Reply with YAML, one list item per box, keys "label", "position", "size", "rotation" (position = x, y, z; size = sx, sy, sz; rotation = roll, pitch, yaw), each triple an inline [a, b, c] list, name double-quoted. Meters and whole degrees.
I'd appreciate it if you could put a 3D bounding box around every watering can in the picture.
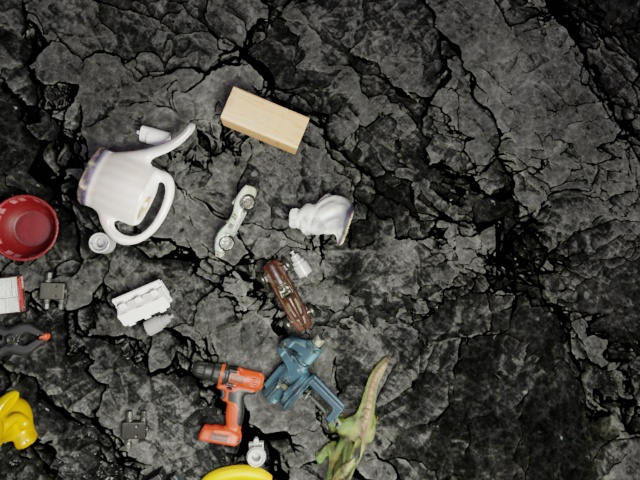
- label: "watering can"
  position: [-0.461, -0.164, 1.280]
  size: [0.224, 0.104, 0.348]
  rotation: [23, 89, -4]

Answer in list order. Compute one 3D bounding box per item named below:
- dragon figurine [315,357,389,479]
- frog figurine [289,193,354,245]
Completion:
- label: "dragon figurine"
  position: [0.085, 0.486, 1.236]
  size: [0.122, 0.242, 0.411]
  rotation: [24, 87, 0]
- label: "frog figurine"
  position: [0.004, -0.067, 1.327]
  size: [0.159, 0.120, 0.140]
  rotation: [20, 52, 4]
